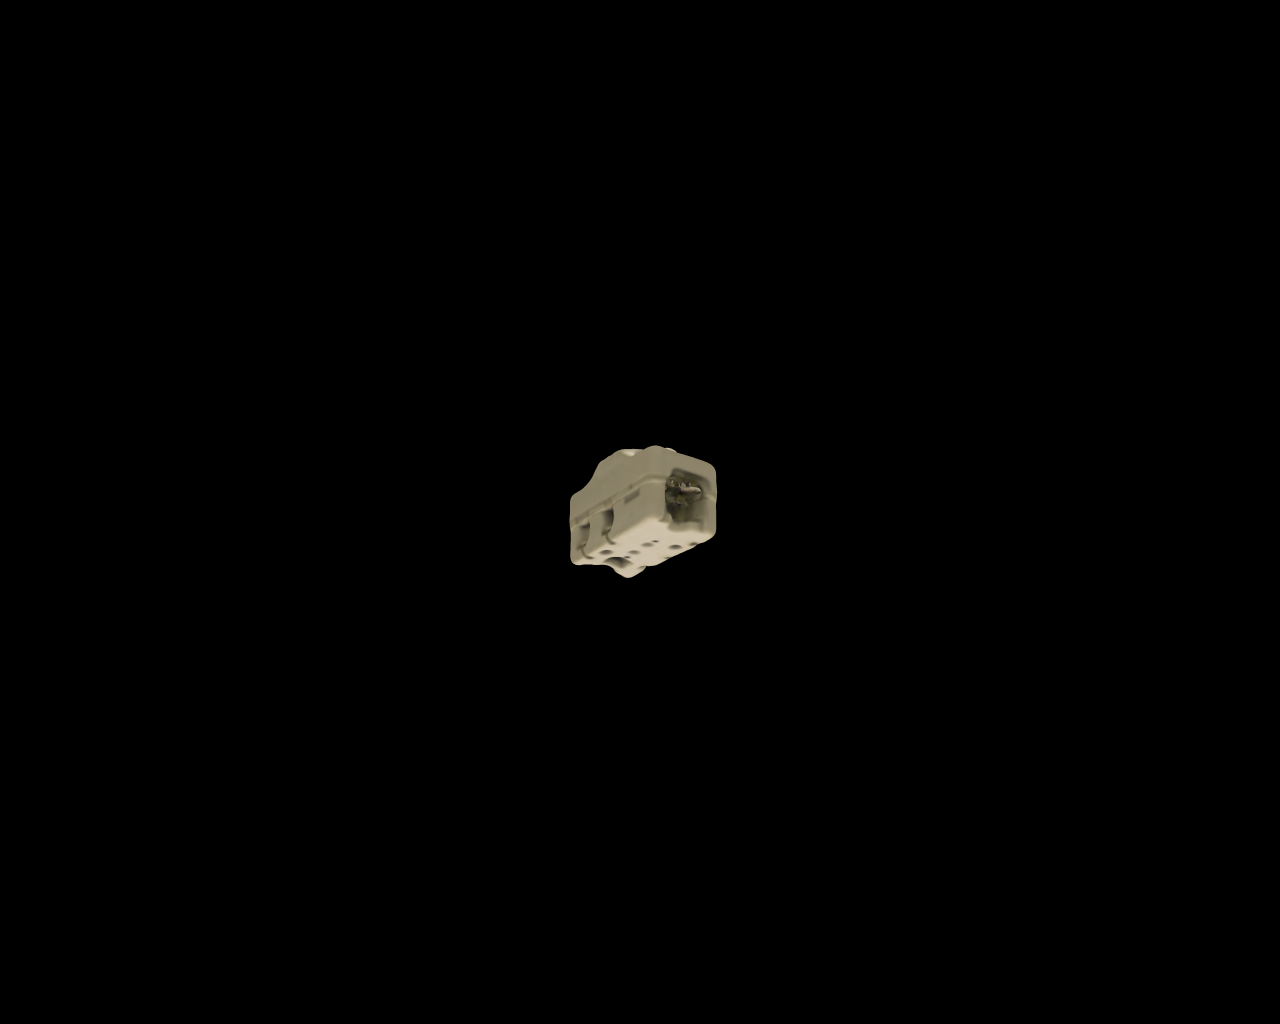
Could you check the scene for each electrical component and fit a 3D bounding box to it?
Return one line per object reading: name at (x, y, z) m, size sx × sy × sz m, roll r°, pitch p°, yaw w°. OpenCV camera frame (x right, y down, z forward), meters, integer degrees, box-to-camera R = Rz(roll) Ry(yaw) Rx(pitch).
electrical component at (0.001, -0.003, 0.650) m, size 0.050 × 0.056 × 0.089 m, roll 17°, pitch -29°, yaw -32°
